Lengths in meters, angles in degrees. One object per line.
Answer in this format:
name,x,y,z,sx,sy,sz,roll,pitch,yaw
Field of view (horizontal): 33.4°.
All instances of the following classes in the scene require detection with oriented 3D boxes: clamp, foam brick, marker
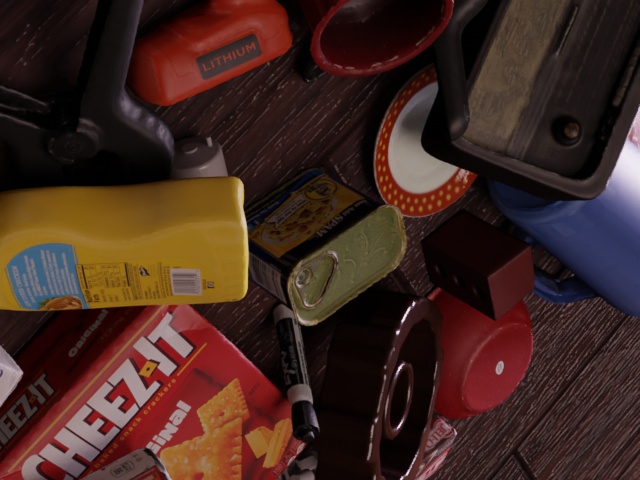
clamp,0.078,-0.153,0.724,0.171,0.120,0.039,-58,178,-2
foam brick,0.133,0.021,0.894,0.051,0.078,0.053,-36,133,-23
clamp,-0.149,-0.065,0.592,0.164,0.036,0.210,-13,142,1
marker,-0.018,0.096,0.774,0.020,0.121,0.020,-6,134,-7

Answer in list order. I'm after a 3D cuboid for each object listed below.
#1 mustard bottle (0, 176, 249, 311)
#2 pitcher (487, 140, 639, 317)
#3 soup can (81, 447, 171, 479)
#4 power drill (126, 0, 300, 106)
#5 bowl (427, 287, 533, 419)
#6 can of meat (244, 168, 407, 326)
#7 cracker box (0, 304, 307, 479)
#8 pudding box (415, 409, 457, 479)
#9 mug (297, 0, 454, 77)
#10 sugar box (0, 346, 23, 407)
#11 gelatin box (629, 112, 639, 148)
mustard bottle,-0.138,0.006,0.609,0.191,0.058,0.096,-3,152,-6
pitcher,0.241,-0.020,0.939,0.242,0.145,0.149,28,83,-46
soup can,-0.136,0.178,0.645,0.102,0.069,0.068,-26,129,-25
power drill,-0.089,-0.173,0.590,0.184,0.057,0.187,-28,131,-24
bowl,0.142,0.104,0.968,0.161,0.055,0.162,-22,128,-32
can of meat,-0.005,0.001,0.750,0.102,0.084,0.057,-35,133,-23
cracker box,-0.116,0.132,0.735,0.164,0.072,0.213,-48,136,-10
pudding box,0.065,0.209,0.949,0.113,0.039,0.090,-32,155,-23
mug,0.028,-0.168,0.654,0.093,0.081,0.117,-11,153,-20
sugar box,-0.244,0.033,0.544,0.048,0.093,0.176,-56,138,-1
gelatin box,0.300,-0.125,0.995,0.073,0.030,0.089,-25,129,-30
